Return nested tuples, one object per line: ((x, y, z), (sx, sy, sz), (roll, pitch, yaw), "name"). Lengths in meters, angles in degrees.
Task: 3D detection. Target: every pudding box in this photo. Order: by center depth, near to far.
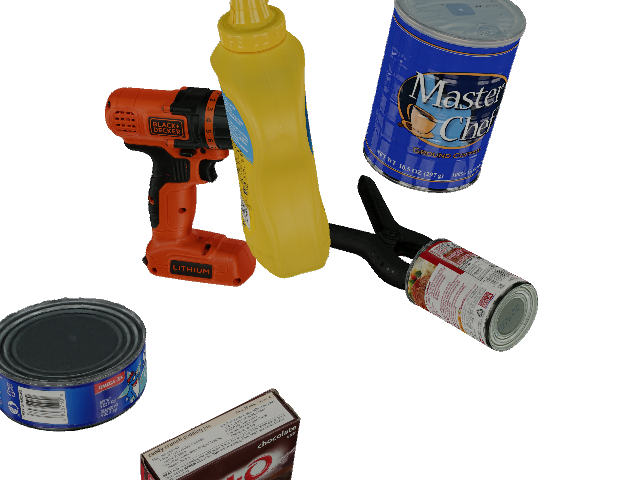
((-0.072, 0.164, 0.755), (0.113, 0.090, 0.039), (-25, 54, -30), "pudding box")

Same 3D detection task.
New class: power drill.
((-0.102, -0.051, 0.988), (0.184, 0.188, 0.057), (8, 30, 15), "power drill")

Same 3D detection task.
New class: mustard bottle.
((-0.034, -0.075, 0.688), (0.058, 0.191, 0.096), (-14, 39, -6), "mustard bottle")

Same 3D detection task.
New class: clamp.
((0.067, 0.006, 1.243), (0.164, 0.036, 0.210), (-23, 53, -40), "clamp")

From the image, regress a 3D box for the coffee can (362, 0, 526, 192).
((0.097, -0.124, 0.860), (0.102, 0.140, 0.103), (7, 38, -6), "coffee can")

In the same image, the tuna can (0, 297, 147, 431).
((-0.138, 0.067, 0.589), (0.086, 0.034, 0.086), (1, 28, -1), "tuna can")

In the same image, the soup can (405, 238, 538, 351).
((0.135, 0.048, 0.957), (0.068, 0.068, 0.102), (0, 22, -44), "soup can")
